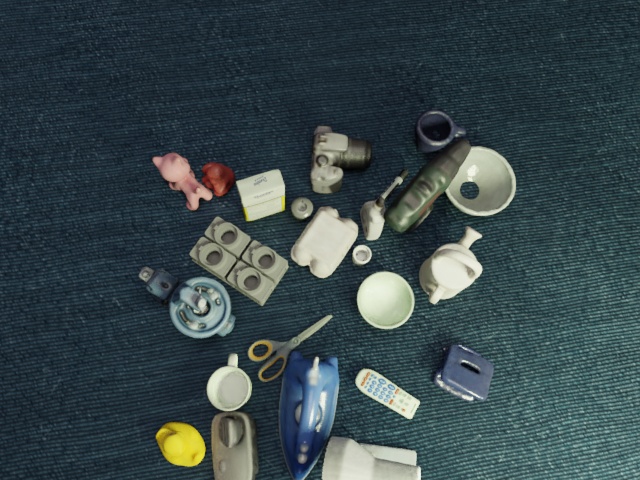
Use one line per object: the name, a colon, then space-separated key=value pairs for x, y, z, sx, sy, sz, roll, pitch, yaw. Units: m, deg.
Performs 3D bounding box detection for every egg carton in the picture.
egg carton: x=0.012 y=0.004 z=1.256 sx=0.107 sy=0.069 sz=0.150 roll=32 pitch=75 yaw=5

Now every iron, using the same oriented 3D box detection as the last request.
iron: x=-0.024 y=0.349 z=1.122 sx=0.118 sy=0.141 sz=0.258 roll=7 pitch=74 yaw=-2

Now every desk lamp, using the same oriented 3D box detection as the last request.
desk lamp: x=0.098 y=0.435 z=1.069 sx=0.203 sy=0.213 sz=0.118 roll=7 pitch=74 yaw=-2

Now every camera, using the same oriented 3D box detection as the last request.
camera: x=0.048 y=-0.186 z=1.294 sx=0.137 sy=0.101 sz=0.143 roll=3 pitch=74 yaw=-3

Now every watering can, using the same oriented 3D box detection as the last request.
watering can: x=0.278 y=0.051 z=1.197 sx=0.101 sy=0.194 sz=0.173 roll=10 pitch=74 yaw=-1

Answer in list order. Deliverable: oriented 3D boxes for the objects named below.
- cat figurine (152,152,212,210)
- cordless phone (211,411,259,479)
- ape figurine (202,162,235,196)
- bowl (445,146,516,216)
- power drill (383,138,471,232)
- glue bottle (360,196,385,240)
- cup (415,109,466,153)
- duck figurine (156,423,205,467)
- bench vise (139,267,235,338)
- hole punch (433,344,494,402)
cat figurine: x=-0.300 y=-0.138 z=1.248 sx=0.067 sy=0.118 sz=0.127 roll=-43 pitch=81 yaw=-13
cordless phone: x=-0.165 y=0.398 z=1.076 sx=0.094 sy=0.185 sz=0.147 roll=-8 pitch=75 yaw=-6
ape figurine: x=-0.228 y=-0.141 z=1.267 sx=0.076 sy=0.092 sz=0.078 roll=-9 pitch=75 yaw=-6
bowl: x=0.355 y=-0.125 z=1.312 sx=0.167 sy=0.075 sz=0.167 roll=1 pitch=75 yaw=-4
power drill: x=0.218 y=-0.100 z=1.226 sx=0.075 sy=0.208 sz=0.230 roll=41 pitch=76 yaw=8
glue bottle: x=0.118 y=-0.057 z=1.226 sx=0.037 sy=0.173 sz=0.078 roll=-8 pitch=75 yaw=-6
cup: x=0.271 y=-0.242 z=1.328 sx=0.118 sy=0.095 sz=0.092 roll=3 pitch=74 yaw=-3
duck figurine: x=-0.276 y=0.401 z=1.119 sx=0.104 sy=0.086 sz=0.077 roll=33 pitch=75 yaw=6
bench vise: x=-0.273 y=0.121 z=1.126 sx=0.207 sy=0.220 sz=0.121 roll=13 pitch=74 yaw=0
hole punch: x=0.301 y=0.273 z=1.191 sx=0.108 sy=0.091 sz=0.101 roll=26 pitch=75 yaw=4
